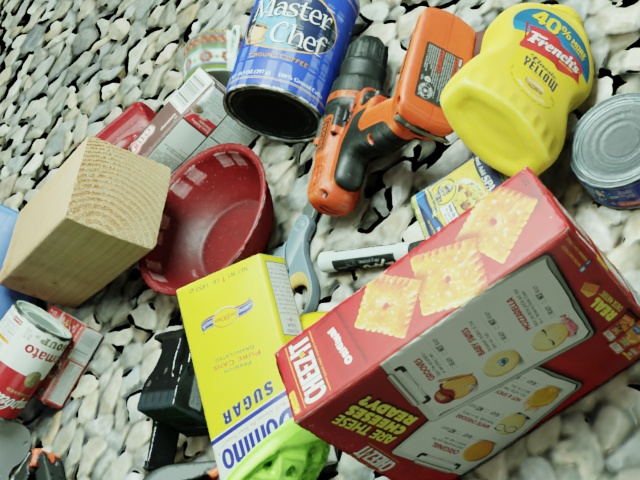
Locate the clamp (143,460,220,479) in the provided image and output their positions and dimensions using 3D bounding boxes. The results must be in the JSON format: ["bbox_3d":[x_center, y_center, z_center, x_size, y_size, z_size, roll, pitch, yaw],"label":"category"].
[{"bbox_3d":[-0.149,0.234,0.873,0.120,0.039,0.171,39,65,18],"label":"clamp"}]

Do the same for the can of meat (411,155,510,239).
[{"bbox_3d":[0.127,-0.016,0.837,0.084,0.057,0.102,-34,46,21],"label":"can of meat"}]

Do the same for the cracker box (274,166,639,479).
[{"bbox_3d":[0.102,0.071,0.725,0.214,0.164,0.072,-37,43,16],"label":"cracker box"}]

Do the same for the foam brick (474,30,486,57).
[{"bbox_3d":[0.138,-0.131,0.904,0.053,0.051,0.078,-2,62,40],"label":"foam brick"}]

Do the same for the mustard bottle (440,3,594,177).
[{"bbox_3d":[0.168,-0.134,0.840,0.058,0.096,0.191,-43,8,47],"label":"mustard bottle"}]

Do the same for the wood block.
[{"bbox_3d":[-0.237,-0.011,1.062,0.207,0.090,0.091,-32,43,52],"label":"wood block"}]

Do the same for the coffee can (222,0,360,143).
[{"bbox_3d":[-0.027,-0.180,1.035,0.103,0.102,0.140,-2,63,39],"label":"coffee can"}]

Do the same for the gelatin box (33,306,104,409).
[{"bbox_3d":[-0.273,0.121,1.102,0.073,0.030,0.089,20,78,45],"label":"gelatin box"}]

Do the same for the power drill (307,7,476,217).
[{"bbox_3d":[0.059,-0.124,0.916,0.188,0.057,0.184,-32,42,61],"label":"power drill"}]

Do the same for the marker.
[{"bbox_3d":[0.051,0.013,0.908,0.121,0.020,0.020,-8,59,37],"label":"marker"}]

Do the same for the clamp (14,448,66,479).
[{"bbox_3d":[-0.267,0.297,0.980,0.165,0.036,0.210,-6,60,36],"label":"clamp"}]

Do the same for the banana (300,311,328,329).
[{"bbox_3d":[0.007,0.092,0.887,0.198,0.037,0.069,-16,77,34],"label":"banana"}]

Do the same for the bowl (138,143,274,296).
[{"bbox_3d":[-0.098,-0.010,1.019,0.162,0.055,0.162,-22,51,30],"label":"bowl"}]

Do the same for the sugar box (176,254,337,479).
[{"bbox_3d":[-0.054,0.110,0.875,0.093,0.048,0.176,-24,70,27],"label":"sugar box"}]

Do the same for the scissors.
[{"bbox_3d":[-0.006,0.001,0.966,0.096,0.016,0.202,31,86,45],"label":"scissors"}]

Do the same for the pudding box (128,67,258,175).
[{"bbox_3d":[-0.123,-0.103,1.076,0.113,0.090,0.039,-46,46,6],"label":"pudding box"}]

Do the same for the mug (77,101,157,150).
[{"bbox_3d":[-0.198,-0.092,1.120,0.081,0.117,0.093,-39,85,7],"label":"mug"}]

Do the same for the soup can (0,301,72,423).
[{"bbox_3d":[-0.301,0.119,1.054,0.102,0.068,0.069,-55,44,1],"label":"soup can"}]

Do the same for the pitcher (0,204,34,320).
[{"bbox_3d":[-0.389,0.086,1.163,0.149,0.145,0.242,10,66,30],"label":"pitcher"}]

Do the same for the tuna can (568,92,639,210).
[{"bbox_3d":[0.231,-0.068,0.799,0.086,0.033,0.086,-21,52,29],"label":"tuna can"}]
